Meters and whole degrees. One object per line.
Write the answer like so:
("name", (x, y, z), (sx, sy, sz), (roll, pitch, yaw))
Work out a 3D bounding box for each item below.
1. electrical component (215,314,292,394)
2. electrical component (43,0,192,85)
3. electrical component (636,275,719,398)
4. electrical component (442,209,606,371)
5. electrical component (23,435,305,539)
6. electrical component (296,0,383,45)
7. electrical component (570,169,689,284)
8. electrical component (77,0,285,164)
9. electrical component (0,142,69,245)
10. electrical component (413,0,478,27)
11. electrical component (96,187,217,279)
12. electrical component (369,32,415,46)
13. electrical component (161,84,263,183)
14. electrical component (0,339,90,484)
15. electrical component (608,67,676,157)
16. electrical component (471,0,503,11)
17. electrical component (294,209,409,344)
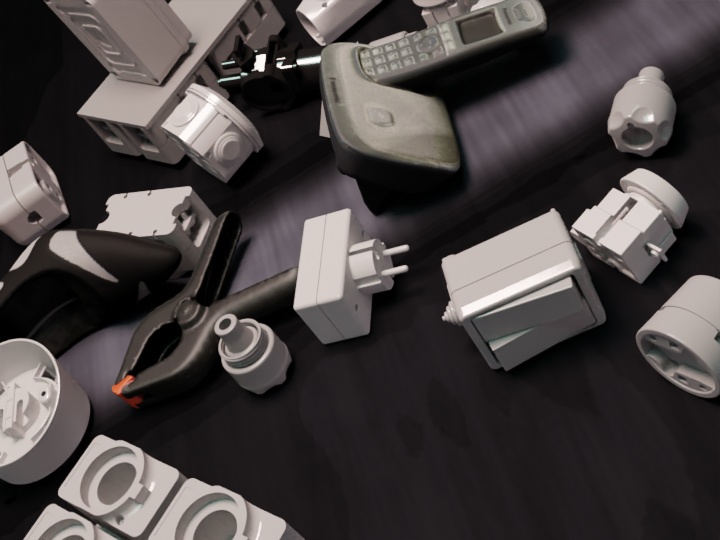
("electrical component", (-0.079, 0.055, 0.756), (0.043, 0.062, 0.043), (-18, 46, 19))
("electrical component", (-0.214, -0.225, 0.958), (0.078, 0.113, 0.057), (16, 66, 40))
("electrical component", (0.193, 0.036, 0.607), (0.047, 0.055, 0.055), (-46, 44, -16))
("electrical component", (0.098, 0.018, 0.676), (0.096, 0.061, 0.061), (-25, 44, 12))
("electrical component", (-0.128, 0.182, 0.677), (0.186, 0.060, 0.105), (13, 62, 39))
("electrical component", (-0.025, -0.255, 1.006), (0.077, 0.044, 0.079), (-41, 43, -5))
("electrical component", (0.174, -0.030, 0.683), (0.055, 0.048, 0.066), (-49, 43, -2))
("electrical component", (-0.166, -0.190, 1.027), (0.105, 0.060, 0.186), (15, 63, 40))
("electrical component", (-0.324, -0.071, 1.028), (0.059, 0.053, 0.095), (-35, 43, 1))
("electrical component", (0.073, -0.227, 0.911), (0.048, 0.055, 0.066), (-9, 49, 26))
("electrical component", (-0.166, -0.029, 0.890), (0.089, 0.055, 0.050), (-3, 52, 30))
("electrical component", (0.043, -0.180, 0.900), (0.078, 0.040, 0.040), (-14, 47, 22))
("electrical component", (-0.127, -0.118, 0.926), (0.051, 0.080, 0.080), (-51, 45, -7))
("electrical component", (-0.259, 0.110, 0.821), (0.099, 0.064, 0.099), (-18, 46, 19))
("electrical component", (0.196, -0.113, 0.742), (0.043, 0.043, 0.062), (-2, 51, 31))
("electrical component", (0.120, -0.201, 0.873), (0.061, 0.035, 0.035), (27, 71, 42))
("electrical component", (0.000, 0.000, 0.765), (0.076, 0.047, 0.083), (-14, 47, 22))
